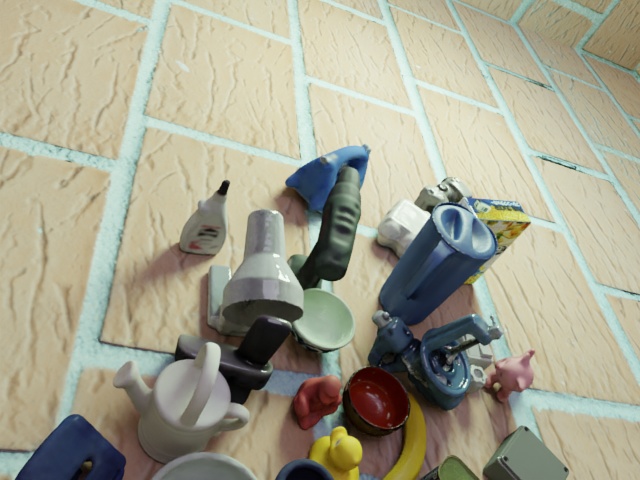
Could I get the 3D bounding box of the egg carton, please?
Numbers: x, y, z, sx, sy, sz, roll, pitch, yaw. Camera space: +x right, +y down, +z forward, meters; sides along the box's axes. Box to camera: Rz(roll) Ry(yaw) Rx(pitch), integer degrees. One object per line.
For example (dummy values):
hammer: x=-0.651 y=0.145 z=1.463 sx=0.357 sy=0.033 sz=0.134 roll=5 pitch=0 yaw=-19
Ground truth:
egg carton: x=0.191 y=-0.028 z=1.285 sx=0.107 sy=0.069 sz=0.150 roll=35 pitch=41 yaw=4

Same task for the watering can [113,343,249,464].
watering can: x=-0.175 y=0.205 z=0.739 sx=0.173 sy=0.194 sz=0.100 roll=4 pitch=48 yaw=-28

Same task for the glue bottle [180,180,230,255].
glue bottle: x=-0.187 y=-0.041 z=0.990 sx=0.078 sy=0.173 sz=0.037 roll=3 pitch=48 yaw=-29

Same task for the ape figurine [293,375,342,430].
ape figurine: x=0.002 y=0.242 z=0.889 sx=0.078 sy=0.092 sz=0.076 roll=14 pitch=44 yaw=-19

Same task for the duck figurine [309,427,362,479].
duck figurine: x=0.032 y=0.324 z=0.831 sx=0.078 sy=0.086 sz=0.104 roll=4 pitch=48 yaw=-28

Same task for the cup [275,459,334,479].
cup: x=-0.020 y=0.357 z=0.761 sx=0.118 sy=0.095 sz=0.092 roll=24 pitch=41 yaw=-8

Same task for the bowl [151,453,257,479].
bowl: x=-0.147 y=0.355 z=0.701 sx=0.168 sy=0.074 sz=0.167 roll=17 pitch=43 yaw=-16

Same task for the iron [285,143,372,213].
iron: x=0.049 y=-0.160 z=1.273 sx=0.118 sy=0.141 sz=0.259 roll=45 pitch=43 yaw=15

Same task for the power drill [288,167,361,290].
power drill: x=0.010 y=0.004 z=1.038 sx=0.076 sy=0.208 sz=0.229 roll=20 pitch=42 yaw=-13

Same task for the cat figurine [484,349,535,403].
cat figurine: x=0.372 y=0.249 z=1.086 sx=0.067 sy=0.117 sz=0.128 roll=45 pitch=43 yaw=15

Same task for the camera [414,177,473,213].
camera: x=0.322 y=-0.077 z=1.388 sx=0.144 sy=0.100 sz=0.136 roll=-14 pitch=58 yaw=-40

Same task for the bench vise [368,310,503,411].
bench vise: x=0.188 y=0.183 z=0.962 sx=0.207 sy=0.219 sz=0.121 roll=23 pitch=42 yaw=-9

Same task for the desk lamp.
desk lamp: x=-0.107 y=0.067 z=0.901 sx=0.118 sy=0.213 sz=0.203 roll=10 pitch=45 yaw=-23

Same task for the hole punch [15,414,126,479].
hole punch: x=-0.290 y=0.278 z=0.677 sx=0.101 sy=0.091 sz=0.109 roll=31 pitch=41 yaw=0

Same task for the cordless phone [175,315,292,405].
cordless phone: x=-0.126 y=0.149 z=0.831 sx=0.148 sy=0.185 sz=0.094 roll=17 pitch=43 yaw=-16
